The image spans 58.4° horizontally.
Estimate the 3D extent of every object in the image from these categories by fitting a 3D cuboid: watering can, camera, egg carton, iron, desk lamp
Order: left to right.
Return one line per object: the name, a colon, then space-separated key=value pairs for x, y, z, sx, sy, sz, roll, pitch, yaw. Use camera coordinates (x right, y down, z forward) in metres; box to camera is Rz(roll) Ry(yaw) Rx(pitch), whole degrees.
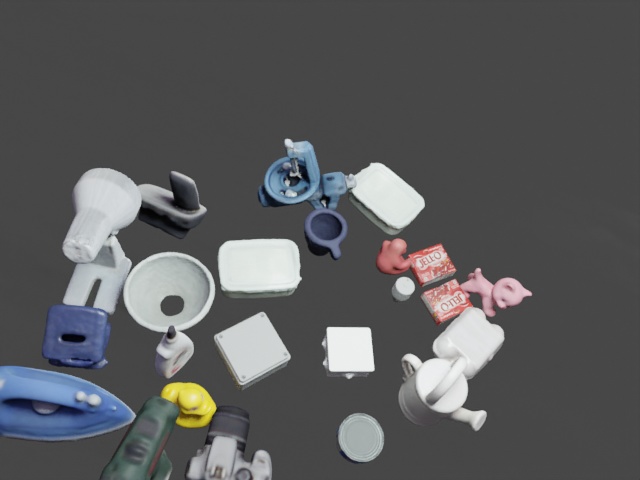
iron: x=-0.442 y=0.264 z=0.949 sx=0.258 sy=0.141 sz=0.118 roll=9 pitch=59 yaw=-7
desk lamp: x=-0.410 y=0.002 z=1.063 sx=0.118 sy=0.213 sz=0.203 roll=11 pitch=59 yaw=-5
camera: x=-0.147 y=0.359 z=0.979 sx=0.143 sy=0.101 sz=0.137 roll=12 pitch=59 yaw=-4
watering can: x=0.225 y=0.274 z=1.049 sx=0.173 sy=0.194 sz=0.101 roll=24 pitch=59 yaw=3
egg carton: x=0.305 y=0.212 z=1.173 sx=0.107 sy=0.069 sz=0.150 roll=43 pitch=62 yaw=14

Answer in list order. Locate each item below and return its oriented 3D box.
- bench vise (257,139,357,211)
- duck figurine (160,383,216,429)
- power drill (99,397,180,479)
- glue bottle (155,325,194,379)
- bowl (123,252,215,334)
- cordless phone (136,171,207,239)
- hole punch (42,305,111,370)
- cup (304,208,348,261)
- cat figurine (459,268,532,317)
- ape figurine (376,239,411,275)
bench vise: x=-0.024 y=-0.149 z=1.225 sx=0.208 sy=0.219 sz=0.121 roll=-17 pitch=65 yaw=-20
duck figurine: x=-0.233 y=0.285 z=1.012 sx=0.104 sy=0.086 sz=0.077 roll=27 pitch=59 yaw=4
power drill: x=-0.285 y=0.367 z=0.883 sx=0.075 sy=0.208 sz=0.230 roll=19 pitch=59 yaw=0
glue bottle: x=-0.260 y=0.188 z=1.011 sx=0.037 sy=0.173 sz=0.078 roll=34 pitch=60 yaw=9
bowl: x=-0.289 y=0.112 z=1.107 sx=0.167 sy=0.074 sz=0.167 roll=5 pitch=60 yaw=-9
cordless phone: x=-0.307 y=-0.097 z=1.158 sx=0.147 sy=0.185 sz=0.094 roll=21 pitch=59 yaw=1
hole punch: x=-0.435 y=0.176 z=1.030 sx=0.109 sy=0.091 sz=0.101 roll=6 pitch=60 yaw=-8
cup: x=0.011 y=0.004 z=1.218 sx=0.092 sy=0.095 sz=0.117 roll=-15 pitch=65 yaw=-19
cat figurine: x=0.376 y=0.105 z=1.221 sx=0.127 sy=0.117 sz=0.067 roll=36 pitch=60 yaw=10
ape figurine: x=0.161 y=0.030 z=1.235 sx=0.076 sy=0.092 sz=0.077 roll=-18 pitch=66 yaw=-20
